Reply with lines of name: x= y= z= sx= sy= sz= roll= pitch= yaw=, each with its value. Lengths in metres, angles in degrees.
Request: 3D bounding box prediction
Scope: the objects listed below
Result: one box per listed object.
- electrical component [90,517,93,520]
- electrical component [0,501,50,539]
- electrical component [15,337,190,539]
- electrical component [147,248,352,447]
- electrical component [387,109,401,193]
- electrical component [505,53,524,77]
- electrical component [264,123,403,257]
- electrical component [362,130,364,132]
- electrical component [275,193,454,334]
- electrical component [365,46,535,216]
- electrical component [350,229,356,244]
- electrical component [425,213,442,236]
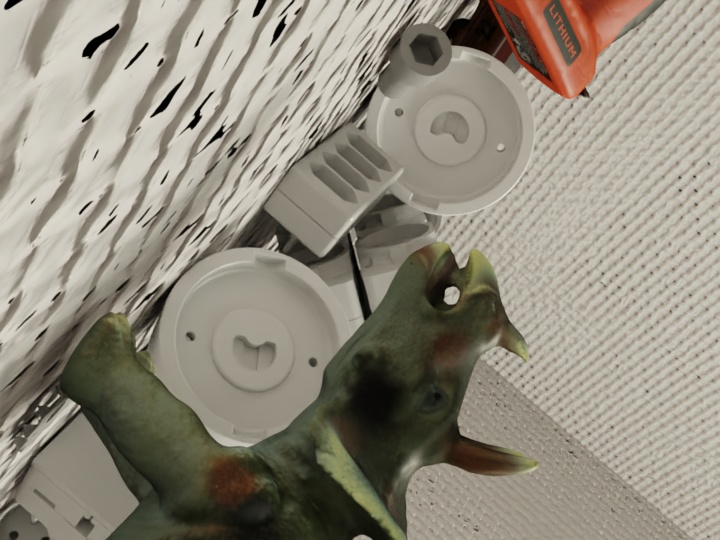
electrical component: x=-0.157 y=0.140 z=0.724 sx=0.080 sy=0.080 sz=0.051 roll=-49 pitch=174 yaw=-19
electrical component: x=-0.189 y=0.174 z=0.670 sx=0.077 sy=0.079 sz=0.044 roll=129 pitch=-28 yaw=-61
electrical component: x=-0.121 y=0.106 z=0.649 sx=0.150 sy=0.089 sz=0.061 roll=-49 pitch=179 yaw=-45
electrical component: x=-0.065 y=0.048 z=0.590 sx=0.108 sy=0.108 sz=0.060 roll=-49 pitch=-174 yaw=-31
electrical component: x=0.041 y=-0.101 z=0.906 sx=0.096 sy=0.061 sz=0.061 roll=-49 pitch=179 yaw=-15
electrical component: x=0.095 y=-0.164 z=0.906 sx=0.061 sy=0.061 sz=0.096 roll=-49 pitch=179 yaw=-13
electrical component: x=-0.025 y=-0.039 z=0.668 sx=0.075 sy=0.047 sz=0.083 roll=-50 pitch=178 yaw=36
electrical component: x=0.010 y=-0.083 z=0.800 sx=0.040 sy=0.040 sz=0.078 roll=-50 pitch=180 yaw=4
electrical component: x=0.000 y=0.000 z=0.727 sx=0.105 sy=0.060 sz=0.186 roll=-14 pitch=-164 yaw=1
electrical component: x=0.059 y=-0.095 z=0.711 sx=0.108 sy=0.108 sz=0.060 roll=-50 pitch=-175 yaw=14
electrical component: x=-0.025 y=-0.038 z=0.852 sx=0.066 sy=0.048 sz=0.055 roll=-49 pitch=172 yaw=-9
electrical component: x=0.030 y=-0.054 z=1.072 sx=0.108 sy=0.108 sz=0.060 roll=-49 pitch=173 yaw=-33
